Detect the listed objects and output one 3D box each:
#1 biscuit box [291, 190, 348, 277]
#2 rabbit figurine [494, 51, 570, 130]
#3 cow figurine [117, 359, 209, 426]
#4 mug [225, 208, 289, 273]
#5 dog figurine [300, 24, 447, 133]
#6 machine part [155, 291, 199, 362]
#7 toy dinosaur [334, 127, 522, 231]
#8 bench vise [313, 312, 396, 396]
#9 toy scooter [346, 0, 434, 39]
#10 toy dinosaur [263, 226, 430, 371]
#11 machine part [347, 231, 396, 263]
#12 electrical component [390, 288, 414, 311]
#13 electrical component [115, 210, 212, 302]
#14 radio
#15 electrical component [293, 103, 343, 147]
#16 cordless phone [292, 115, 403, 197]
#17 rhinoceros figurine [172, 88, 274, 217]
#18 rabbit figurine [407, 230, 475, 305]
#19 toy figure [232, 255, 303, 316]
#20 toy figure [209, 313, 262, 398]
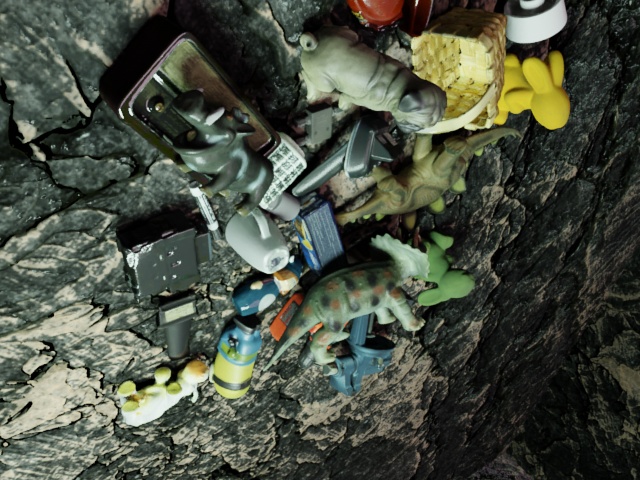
[{"bbox_3d":[-0.002,-0.003,1.012,0.063,0.059,0.202,-36,140,-15],"label":"biscuit box"},{"bbox_3d":[0.426,-0.293,1.066,0.122,0.173,0.162,-20,139,-25],"label":"rabbit figurine"},{"bbox_3d":[-0.286,0.287,0.998,0.167,0.068,0.098,-18,139,-27],"label":"cow figurine"},{"bbox_3d":[-0.096,-0.004,0.886,0.081,0.107,0.109,-22,138,-30],"label":"mug"},{"bbox_3d":[0.075,-0.232,0.766,0.172,0.191,0.121,5,111,-42],"label":"dog figurine"},{"bbox_3d":[-0.249,0.155,0.942,0.084,0.039,0.138,-26,136,-36],"label":"machine part"},{"bbox_3d":[0.226,-0.139,1.077,0.471,0.105,0.198,-29,147,-7],"label":"toy dinosaur"},{"bbox_3d":[0.095,0.238,1.277,0.223,0.129,0.240,4,100,-34],"label":"bench vise"},{"bbox_3d":[0.116,-0.354,0.802,0.184,0.075,0.135,-33,139,-24],"label":"toy scooter"},{"bbox_3d":[0.060,0.105,1.024,0.405,0.131,0.192,-20,102,-13],"label":"toy dinosaur"},{"bbox_3d":[0.119,0.067,1.190,0.179,0.056,0.179,-24,138,-24],"label":"machine part"},{"bbox_3d":[0.166,0.127,1.183,0.119,0.075,0.047,16,115,-44],"label":"electrical component"},{"bbox_3d":[-0.234,0.021,0.821,0.134,0.058,0.114,-22,138,-27],"label":"electrical component"},{"bbox_3d":[-0.164,-0.163,0.710,0.131,0.073,0.229,-46,142,0],"label":"radio"},{"bbox_3d":[-0.002,-0.188,0.880,0.094,0.021,0.063,-26,138,-26],"label":"electrical component"},{"bbox_3d":[0.042,-0.132,0.932,0.184,0.088,0.146,-33,-177,23],"label":"cordless phone"},{"bbox_3d":[-0.121,-0.110,0.681,0.112,0.073,0.190,-44,144,1],"label":"rhinoceros figurine"},{"bbox_3d":[0.277,0.081,1.255,0.121,0.170,0.159,-8,127,-38],"label":"rabbit figurine"},{"bbox_3d":[-0.091,0.087,1.015,0.154,0.058,0.064,-31,177,-22],"label":"toy figure"},{"bbox_3d":[-0.161,0.227,1.043,0.082,0.089,0.180,4,123,-37],"label":"toy figure"}]
